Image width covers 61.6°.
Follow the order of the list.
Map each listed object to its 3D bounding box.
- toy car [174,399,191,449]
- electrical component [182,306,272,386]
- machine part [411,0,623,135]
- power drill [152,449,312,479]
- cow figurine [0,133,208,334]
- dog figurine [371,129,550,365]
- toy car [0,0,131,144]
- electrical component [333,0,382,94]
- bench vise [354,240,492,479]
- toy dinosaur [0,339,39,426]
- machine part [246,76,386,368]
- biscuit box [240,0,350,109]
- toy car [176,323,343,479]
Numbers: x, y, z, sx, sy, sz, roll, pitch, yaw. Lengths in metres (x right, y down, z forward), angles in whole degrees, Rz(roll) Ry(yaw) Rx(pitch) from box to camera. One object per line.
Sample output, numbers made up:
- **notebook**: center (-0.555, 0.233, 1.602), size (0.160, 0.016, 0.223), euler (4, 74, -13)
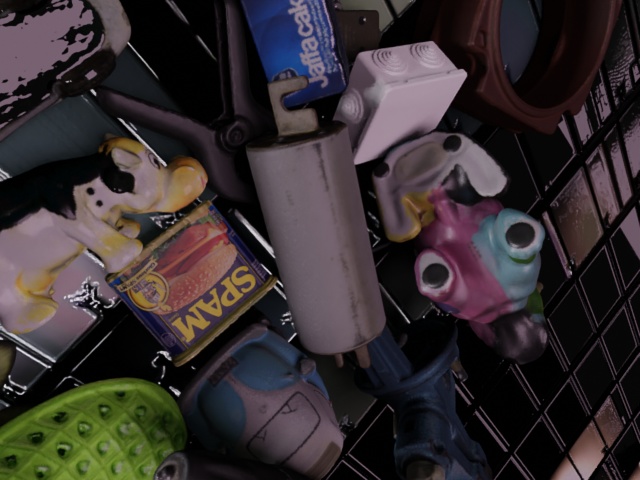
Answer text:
- **toy car**: center (-0.179, 0.211, 0.442), size (0.089, 0.053, 0.202), euler (23, 93, -21)
- **electrical component**: center (-0.083, 0.093, 0.470), size (0.102, 0.045, 0.078), euler (-44, 128, -14)
- **machine part**: center (0.201, -0.218, 0.529), size (0.201, 0.087, 0.201), euler (13, 100, -38)
- **power drill**: center (-0.074, 0.237, 0.366), size (0.207, 0.086, 0.231), euler (-51, 131, 2)
- **cow figurine**: center (-0.163, -0.023, 0.358), size (0.167, 0.068, 0.098), euler (-39, 117, -12)
- **dog figurine**: center (0.147, 0.017, 0.509), size (0.108, 0.192, 0.219), euler (-31, 148, 12)
- **toy car**: center (-0.204, -0.090, 0.314), size (0.202, 0.056, 0.073), euler (-42, 132, -13)
- **electrical component**: center (0.025, -0.175, 0.462), size (0.063, 0.021, 0.093), euler (-16, 115, -30)
- **bench vise**: center (0.072, 0.124, 0.521), size (0.240, 0.129, 0.224), euler (57, 33, -8)
- **toy dinosaur**: center (-0.313, 0.086, 0.279), size (0.471, 0.105, 0.198), euler (24, 85, -35)
- **machine part**: center (-0.001, -0.001, 0.417), size (0.079, 0.079, 0.243), euler (-25, 114, -25)
- **biscuit box**: center (-0.031, -0.199, 0.377), size (0.059, 0.063, 0.202), euler (-13, 120, 10)
- **toy car**: center (-0.033, 0.152, 0.439), size (0.109, 0.103, 0.161), euler (-42, 136, -13)
